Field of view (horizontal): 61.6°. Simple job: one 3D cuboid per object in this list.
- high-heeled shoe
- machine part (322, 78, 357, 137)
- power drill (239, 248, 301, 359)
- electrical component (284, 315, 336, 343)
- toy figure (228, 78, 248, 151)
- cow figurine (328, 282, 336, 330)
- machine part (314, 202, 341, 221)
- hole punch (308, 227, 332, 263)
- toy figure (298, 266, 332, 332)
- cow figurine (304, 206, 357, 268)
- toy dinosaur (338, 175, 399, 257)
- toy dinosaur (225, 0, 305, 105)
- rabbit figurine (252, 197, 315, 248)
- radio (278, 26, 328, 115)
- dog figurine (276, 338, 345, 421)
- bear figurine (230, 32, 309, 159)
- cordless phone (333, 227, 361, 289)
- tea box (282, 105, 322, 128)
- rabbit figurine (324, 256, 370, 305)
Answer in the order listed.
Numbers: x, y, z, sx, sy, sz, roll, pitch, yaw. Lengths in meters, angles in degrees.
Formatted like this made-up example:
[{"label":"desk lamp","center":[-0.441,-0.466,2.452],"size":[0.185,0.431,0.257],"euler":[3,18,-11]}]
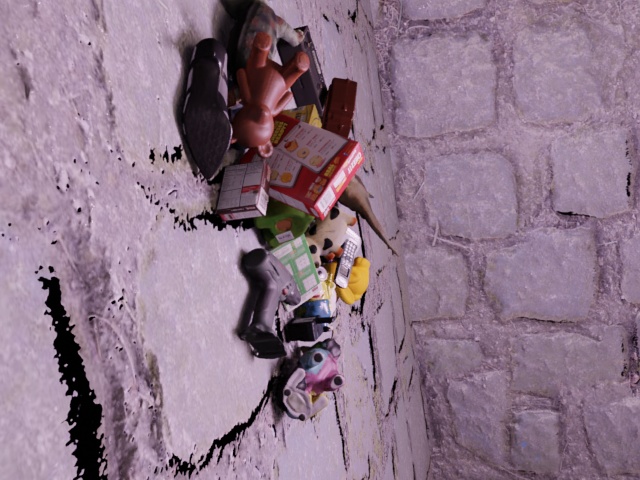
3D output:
[{"label":"high-heeled shoe","center":[-0.206,-0.240,0.979],"size":[0.145,0.086,0.248],"euler":[-139,-125,-70]},{"label":"machine part","center":[0.053,-0.388,1.685],"size":[0.201,0.087,0.201],"euler":[110,-11,-58]},{"label":"power drill","center":[-0.096,0.141,1.131],"size":[0.231,0.086,0.207],"euler":[63,30,-46]},{"label":"electrical component","center":[-0.019,0.211,1.289],"size":[0.075,0.119,0.047],"euler":[-34,116,-74]},{"label":"toy figure","center":[-0.172,-0.257,1.072],"size":[0.064,0.058,0.154],"euler":[35,-36,63]},{"label":"cow figurine","center":[0.006,0.198,1.473],"size":[0.167,0.068,0.098],"euler":[-76,160,-47]},{"label":"machine part","center":[0.008,-0.103,1.565],"size":[0.243,0.079,0.079],"euler":[-31,113,-73]},{"label":"hole punch","center":[-0.006,0.013,1.465],"size":[0.116,0.092,0.142],"euler":[-9,89,-77]},{"label":"toy figure","center":[-0.017,0.149,1.373],"size":[0.082,0.089,0.180],"euler":[-3,83,-40]},{"label":"cow figurine","center":[-0.003,-0.004,1.348],"size":[0.127,0.085,0.195],"euler":[34,64,-13]},{"label":"toy dinosaur","center":[0.080,-0.147,1.535],"size":[0.198,0.105,0.472],"euler":[25,32,-56]},{"label":"toy dinosaur","center":[-0.142,-0.407,1.138],"size":[0.192,0.131,0.405],"euler":[39,50,-49]},{"label":"rabbit figurine","center":[-0.079,-0.097,1.198],"size":[0.121,0.159,0.170],"euler":[49,21,-46]},{"label":"radio","center":[-0.044,-0.483,1.540],"size":[0.131,0.073,0.229],"euler":[-77,156,-45]},{"label":"dog figurine","center":[-0.023,0.314,1.266],"size":[0.108,0.191,0.219],"euler":[45,-6,-3]},{"label":"bear figurine","center":[-0.109,-0.265,1.010],"size":[0.120,0.132,0.196],"euler":[23,59,-18]},{"label":"cordless phone","center":[0.039,0.041,1.550],"size":[0.146,0.089,0.184],"euler":[35,49,-28]},{"label":"tea box","center":[-0.059,-0.268,1.372],"size":[0.170,0.098,0.068],"euler":[-77,154,-44]},{"label":"rabbit figurine","center":[0.064,0.120,1.659],"size":[0.173,0.122,0.162],"euler":[32,62,-52]}]
